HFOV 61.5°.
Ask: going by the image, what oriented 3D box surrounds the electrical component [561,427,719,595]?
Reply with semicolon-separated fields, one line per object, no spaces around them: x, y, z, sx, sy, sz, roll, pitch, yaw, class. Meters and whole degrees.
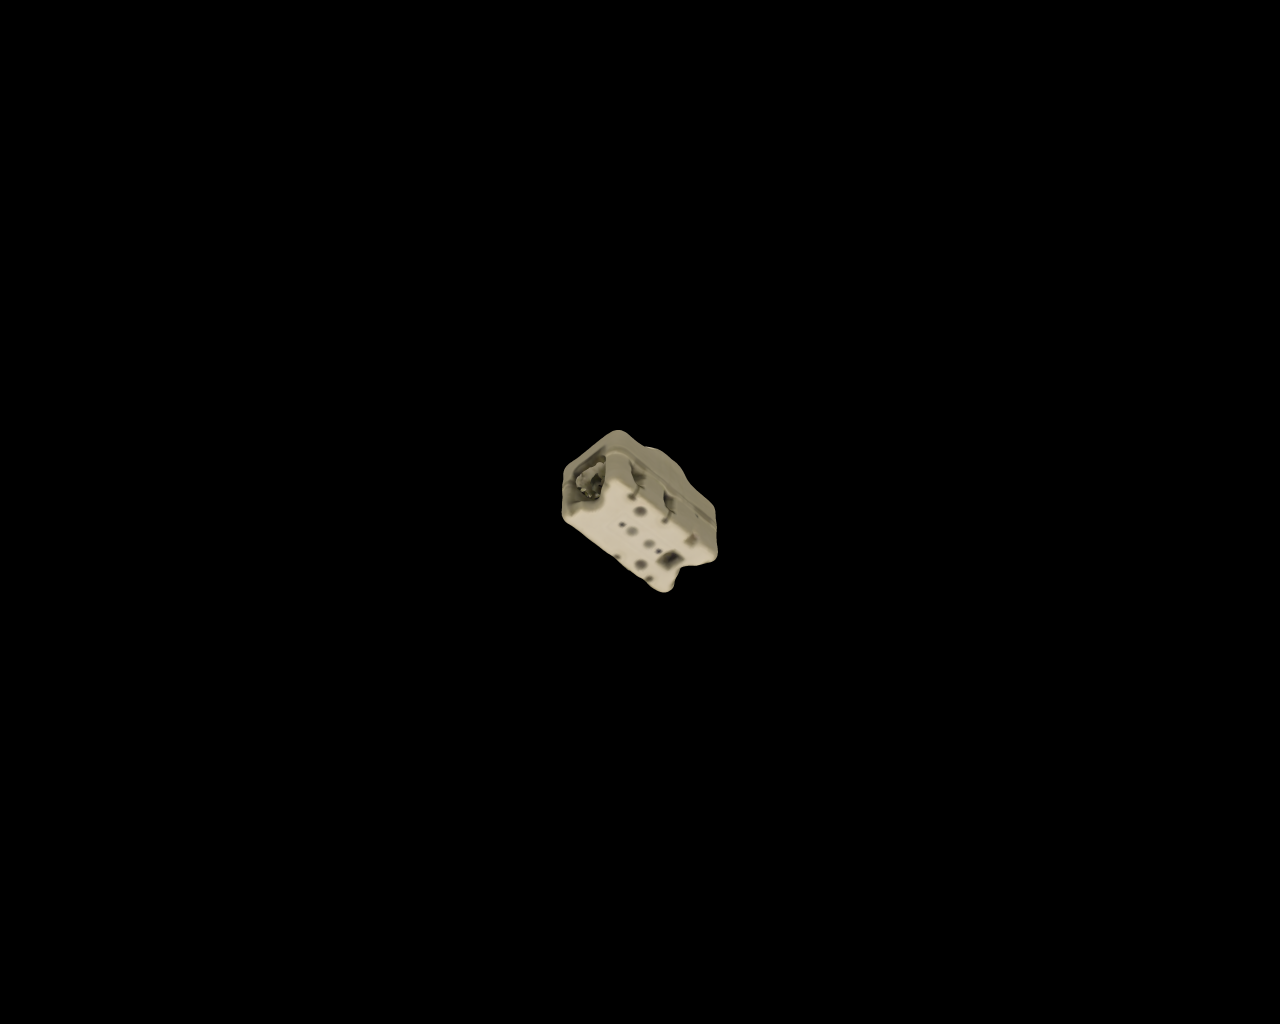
0.001;-0.003;0.650;0.050;0.056;0.089;-36;-58;27;electrical component
